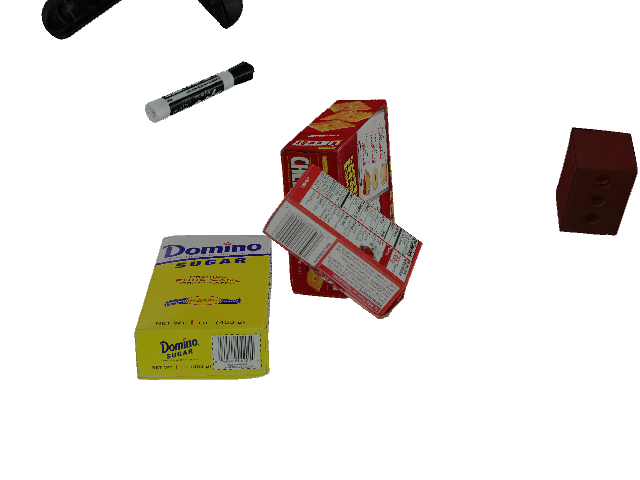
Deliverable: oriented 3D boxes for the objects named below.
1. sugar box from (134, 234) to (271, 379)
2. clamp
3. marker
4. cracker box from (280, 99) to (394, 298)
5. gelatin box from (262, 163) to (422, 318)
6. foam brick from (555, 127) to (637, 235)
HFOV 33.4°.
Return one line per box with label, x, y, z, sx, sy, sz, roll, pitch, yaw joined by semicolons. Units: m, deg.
sugar box;-0.084;0.045;0.814;0.093;0.048;0.176;0;24;-2
clamp;-0.091;-0.179;0.673;0.120;0.171;0.039;8;-42;11
marker;-0.109;-0.139;0.990;0.120;0.020;0.020;-31;18;-34
cracker box;0.023;-0.053;1.184;0.072;0.164;0.213;2;21;18
gelatin box;0.015;-0.001;0.642;0.089;0.030;0.073;37;24;-3
foam brick;0.238;-0.051;0.927;0.053;0.051;0.078;5;-45;3
